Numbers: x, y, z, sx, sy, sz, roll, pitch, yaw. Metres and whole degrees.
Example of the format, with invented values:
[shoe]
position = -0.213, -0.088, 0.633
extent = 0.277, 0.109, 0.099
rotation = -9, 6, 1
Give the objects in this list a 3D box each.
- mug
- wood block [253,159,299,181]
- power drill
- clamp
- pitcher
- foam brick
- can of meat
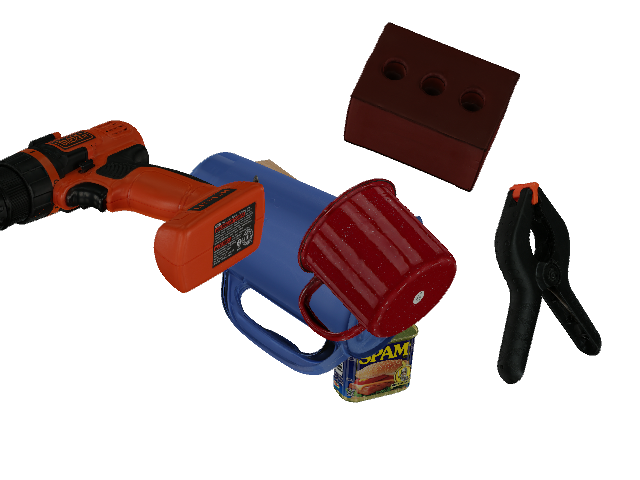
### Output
[mug]
position = 0.035, 0.024, 0.775
extent = 0.081, 0.117, 0.093
rotation = 47, 2, 26
[wood block]
position = -0.059, -0.022, 1.308
extent = 0.090, 0.090, 0.206
rotation = -10, 26, -25
[power drill]
position = -0.149, -0.026, 0.773
extent = 0.188, 0.057, 0.184
rotation = 22, 35, 26
[clamp]
position = 0.183, 0.039, 0.925
extent = 0.120, 0.171, 0.039
rotation = -23, 7, -40
[pitcher]
position = -0.030, 0.013, 1.043
extent = 0.243, 0.145, 0.149
rotation = 27, 29, 28
[foam brick]
position = 0.058, -0.071, 0.573
extent = 0.078, 0.053, 0.051
rotation = 23, -20, 9
[can of meat]
position = 0.066, 0.146, 1.320
extent = 0.102, 0.084, 0.057
rotation = -9, 28, -24
